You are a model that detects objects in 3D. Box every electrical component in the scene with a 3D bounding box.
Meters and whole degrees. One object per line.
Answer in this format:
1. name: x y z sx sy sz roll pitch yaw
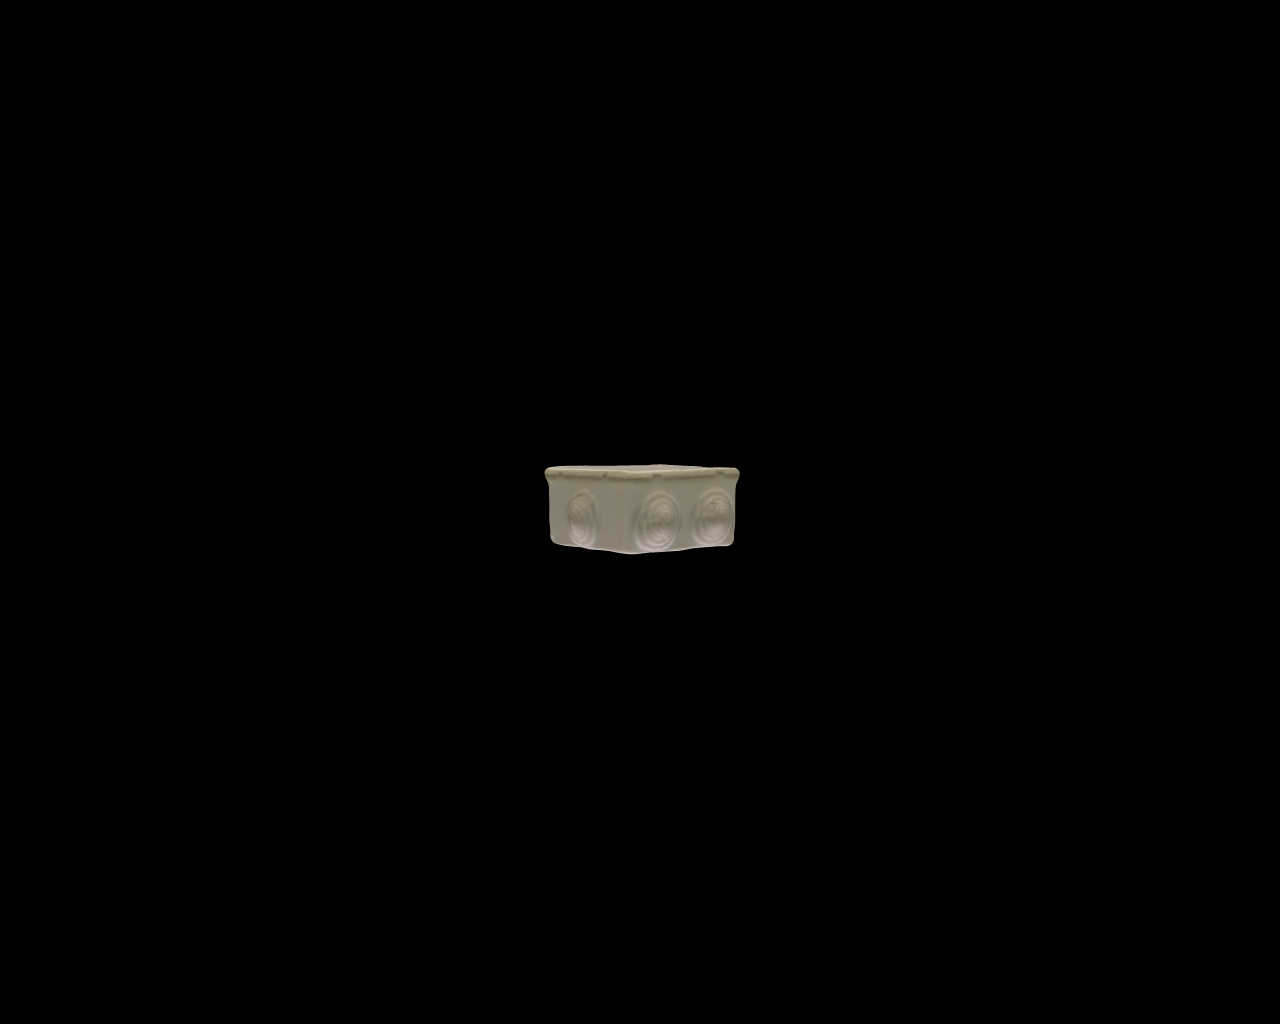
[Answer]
1. electrical component: 0.001 -0.003 0.650 0.100 0.048 0.099 -3 5 -37
